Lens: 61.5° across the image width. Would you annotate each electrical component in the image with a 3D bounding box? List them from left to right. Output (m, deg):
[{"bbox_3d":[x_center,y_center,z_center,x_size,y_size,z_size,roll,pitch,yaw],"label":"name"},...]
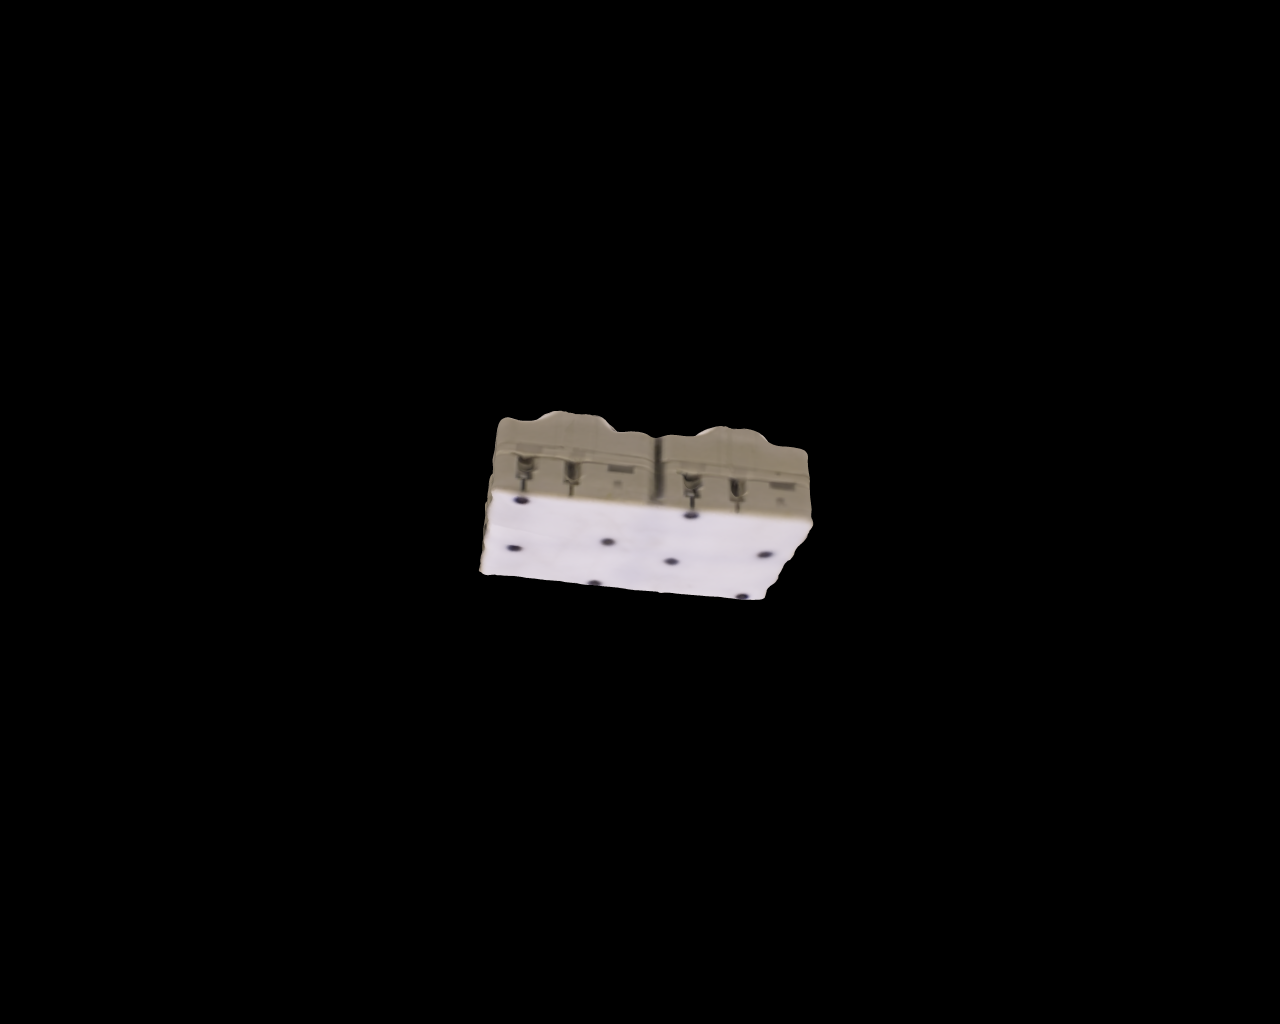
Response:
[{"bbox_3d":[0.001,-0.003,0.650,0.186,0.060,0.105,6,-32,-9],"label":"electrical component"}]
